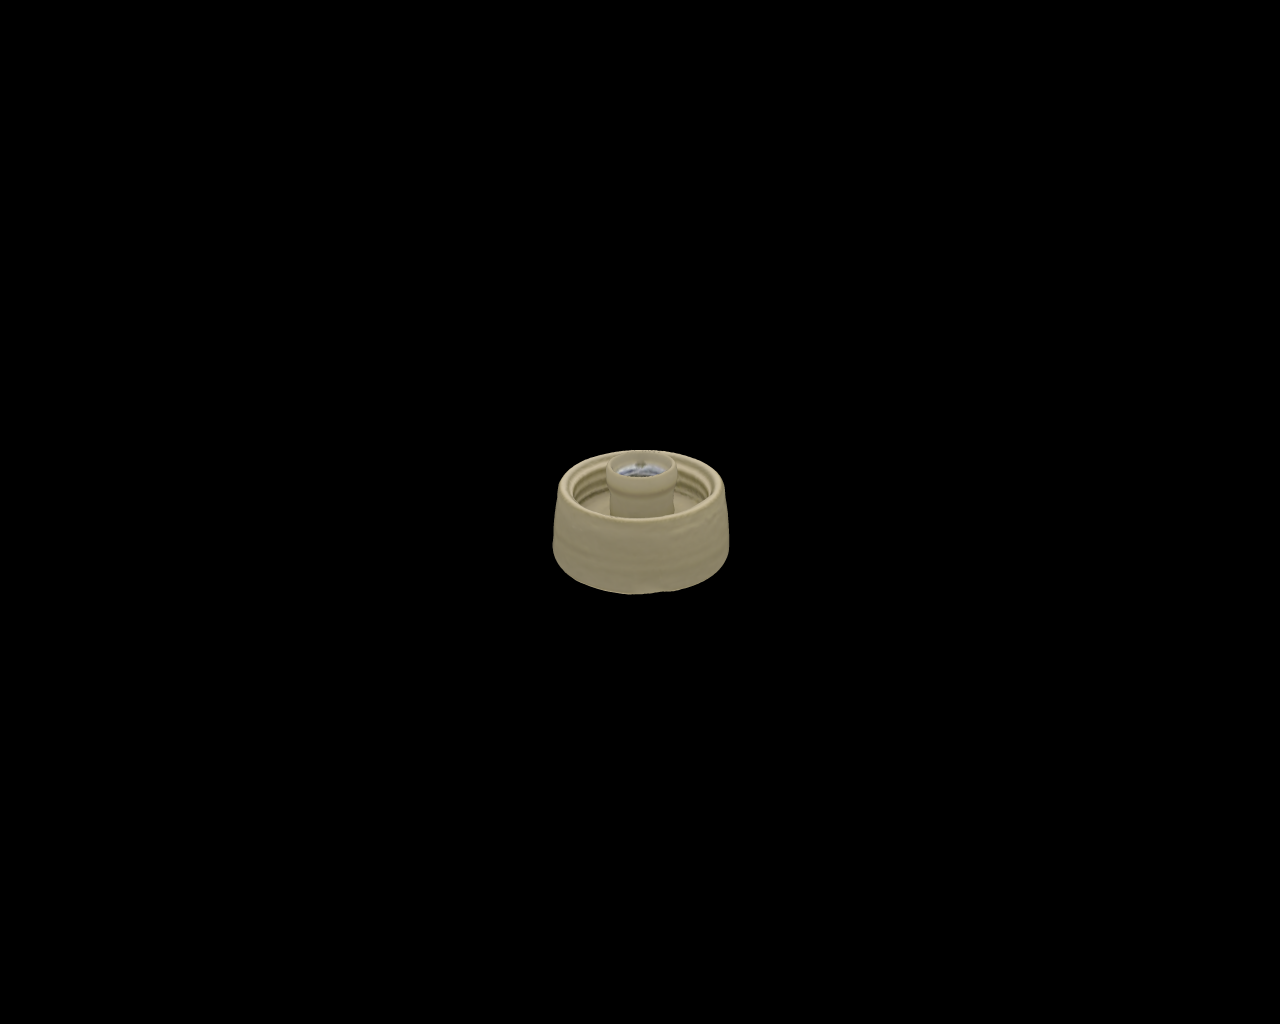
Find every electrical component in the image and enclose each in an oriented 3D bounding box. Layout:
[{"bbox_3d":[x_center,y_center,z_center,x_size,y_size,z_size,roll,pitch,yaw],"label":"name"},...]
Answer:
[{"bbox_3d":[0.001,-0.003,0.650,0.108,0.060,0.108,0,27,0],"label":"electrical component"}]
